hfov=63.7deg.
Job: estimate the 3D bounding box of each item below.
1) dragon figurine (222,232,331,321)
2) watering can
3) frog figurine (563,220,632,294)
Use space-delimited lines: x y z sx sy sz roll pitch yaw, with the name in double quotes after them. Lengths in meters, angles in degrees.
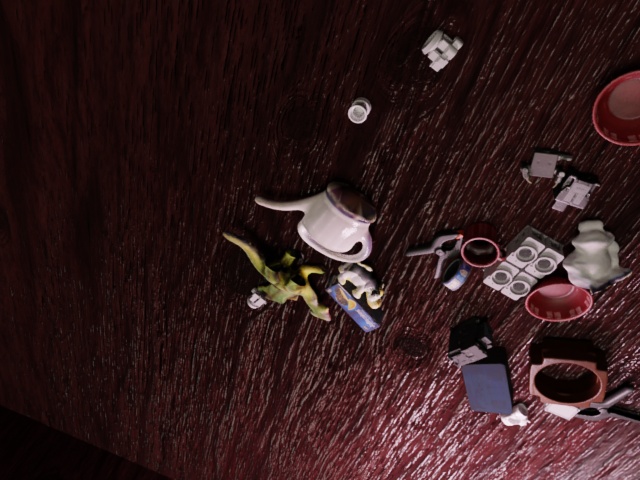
-0.134 0.126 1.587 0.410 0.125 0.237 29 137 0 "dragon figurine"
0.004 -0.070 1.386 0.347 0.106 0.220 34 128 -6 "watering can"
0.651 0.035 1.242 0.137 0.122 0.160 -25 82 8 "frog figurine"
